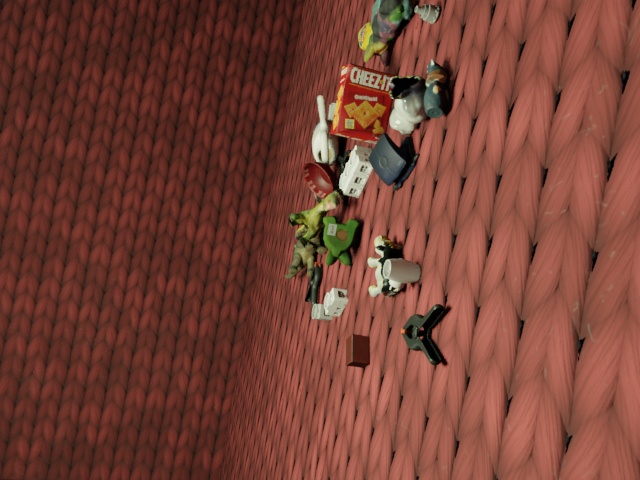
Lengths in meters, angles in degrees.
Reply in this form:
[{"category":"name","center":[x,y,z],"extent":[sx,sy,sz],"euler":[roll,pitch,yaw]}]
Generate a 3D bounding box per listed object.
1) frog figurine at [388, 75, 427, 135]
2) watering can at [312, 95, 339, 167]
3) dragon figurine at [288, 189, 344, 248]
[{"category":"frog figurine","center":[0.237,-0.341,1.343],"extent":[0.140,0.123,0.156],"euler":[-112,-1,-49]},{"category":"watering can","center":[0.019,-0.407,1.984],"extent":[0.229,0.104,0.341],"euler":[-90,-4,-62]},{"category":"dragon figurine","center":[0.006,-0.093,1.852],"extent":[0.244,0.122,0.409],"euler":[-38,0,-6]}]
